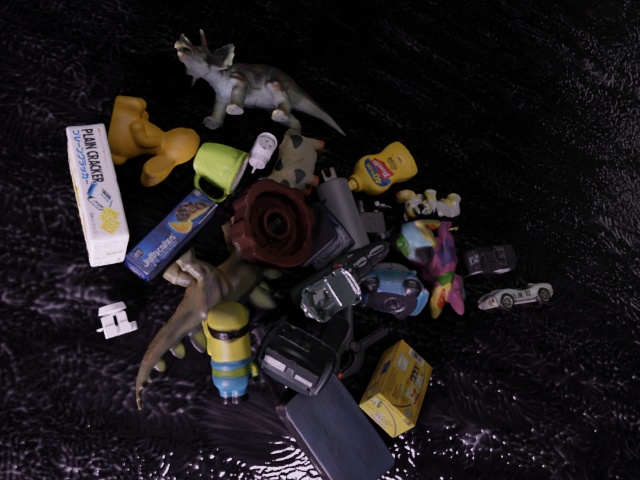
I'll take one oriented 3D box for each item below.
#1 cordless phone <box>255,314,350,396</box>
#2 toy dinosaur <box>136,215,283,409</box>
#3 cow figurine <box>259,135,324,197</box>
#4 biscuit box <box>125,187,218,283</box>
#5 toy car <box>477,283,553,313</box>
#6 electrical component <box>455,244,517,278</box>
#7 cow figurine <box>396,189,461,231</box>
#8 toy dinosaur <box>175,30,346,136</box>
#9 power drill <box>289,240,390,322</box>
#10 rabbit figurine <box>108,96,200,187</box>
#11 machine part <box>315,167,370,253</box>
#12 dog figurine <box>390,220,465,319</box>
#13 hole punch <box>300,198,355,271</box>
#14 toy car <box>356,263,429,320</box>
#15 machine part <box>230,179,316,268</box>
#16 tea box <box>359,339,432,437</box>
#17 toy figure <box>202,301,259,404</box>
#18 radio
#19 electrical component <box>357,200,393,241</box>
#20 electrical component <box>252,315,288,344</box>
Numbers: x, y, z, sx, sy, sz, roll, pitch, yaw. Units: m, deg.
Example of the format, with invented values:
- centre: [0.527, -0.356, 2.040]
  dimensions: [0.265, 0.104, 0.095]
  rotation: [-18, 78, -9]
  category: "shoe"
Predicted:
- centre: [-0.025, 0.192, 1.034]
  dimensions: [0.147, 0.088, 0.184]
  rotation: [28, 46, 6]
  category: "cordless phone"
- centre: [-0.199, 0.101, 1.029]
  dimensions: [0.471, 0.105, 0.198]
  rotation: [-43, 94, -24]
  category: "toy dinosaur"
- centre: [-0.069, -0.145, 1.176]
  dimensions: [0.127, 0.085, 0.195]
  rotation: [17, 64, -14]
  category: "cow figurine"
- centre: [-0.290, -0.011, 1.052]
  dimensions: [0.059, 0.063, 0.203]
  rotation: [40, 62, -3]
  category: "biscuit box"
- centre: [0.473, 0.139, 1.300]
  dimensions: [0.202, 0.073, 0.056]
  rotation: [-5, 77, -24]
  category: "toy car"
- centre: [0.395, 0.052, 1.276]
  dimensions: [0.134, 0.115, 0.058]
  rotation: [-3, 78, -23]
  category: "electrical component"
- centre: [0.258, -0.069, 1.293]
  dimensions: [0.167, 0.068, 0.098]
  rotation: [6, 76, -19]
  category: "cow figurine"
- centre: [-0.136, -0.337, 1.205]
  dimensions: [0.405, 0.131, 0.192]
  rotation: [8, 70, -26]
  category: "toy dinosaur"
- centre: [0.040, 0.075, 1.048]
  dimensions: [0.232, 0.207, 0.086]
  rotation: [-31, 100, 8]
  category: "power drill"
- centre: [-0.328, -0.193, 1.069]
  dimensions: [0.173, 0.122, 0.162]
  rotation: [9, 74, -20]
  category: "rabbit figurine"
- centre: [0.050, -0.048, 1.194]
  dimensions: [0.079, 0.079, 0.243]
  rotation: [-13, 79, -25]
  category: "machine part"
- centre: [0.254, 0.068, 1.211]
  dimensions: [0.191, 0.108, 0.219]
  rotation: [0, 75, -47]
  category: "dog figurine"
- centre: [-0.002, -0.003, 1.135]
  dimensions: [0.092, 0.142, 0.116]
  rotation: [23, 30, -51]
  category: "hole punch"
- centre: [0.152, 0.101, 1.178]
  dimensions: [0.162, 0.109, 0.103]
  rotation: [10, 44, -3]
  category: "toy car"
- centre: [-0.090, -0.029, 1.044]
  dimensions: [0.179, 0.056, 0.179]
  rotation: [10, 72, -34]
  category: "machine part"
- centre: [0.157, 0.296, 1.087]
  dimensions: [0.098, 0.068, 0.170]
  rotation: [44, 37, -2]
  category: "tea box"
- centre: [-0.153, 0.197, 0.943]
  dimensions: [0.082, 0.089, 0.180]
  rotation: [-4, 90, -29]
  category: "toy figure"
- centre: [0.027, 0.374, 1.040]
  dimensions: [0.131, 0.073, 0.229]
  rotation: [-34, 85, -27]
  category: "radio"
- centre: [0.127, -0.043, 1.241]
  dimensions: [0.078, 0.045, 0.102]
  rotation: [6, 70, -22]
  category: "electrical component"
- centre: [-0.080, 0.217, 1.065]
  dimensions: [0.075, 0.048, 0.119]
  rotation: [-16, 77, -25]
  category: "electrical component"
